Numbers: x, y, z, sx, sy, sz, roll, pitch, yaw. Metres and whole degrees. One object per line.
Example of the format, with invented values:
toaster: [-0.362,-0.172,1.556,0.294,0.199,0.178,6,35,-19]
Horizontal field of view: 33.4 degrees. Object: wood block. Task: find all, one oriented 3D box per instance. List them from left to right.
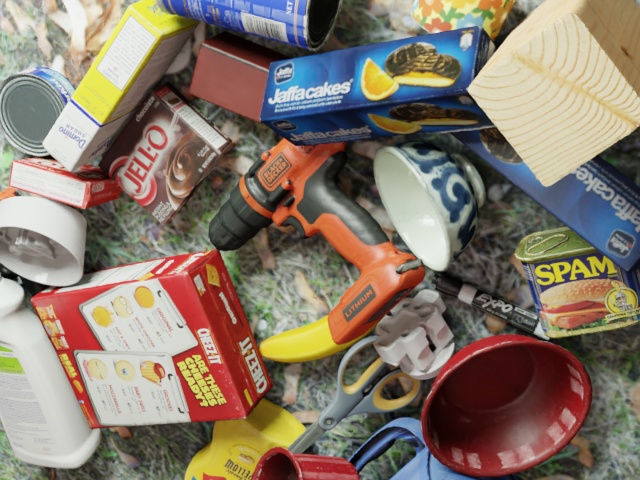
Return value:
wood block: [0.191,-0.131,0.795,0.090,0.205,0.091,-36,97,29]

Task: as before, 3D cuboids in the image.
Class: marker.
marker: [0.162,0.061,1.000,0.121,0.020,0.020,24,119,10]

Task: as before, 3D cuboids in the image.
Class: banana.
banana: [0.019,0.072,1.050,0.069,0.037,0.198,46,120,5]

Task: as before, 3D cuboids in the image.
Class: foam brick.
foam brick: [-0.070,-0.149,0.974,0.078,0.053,0.051,24,119,11]

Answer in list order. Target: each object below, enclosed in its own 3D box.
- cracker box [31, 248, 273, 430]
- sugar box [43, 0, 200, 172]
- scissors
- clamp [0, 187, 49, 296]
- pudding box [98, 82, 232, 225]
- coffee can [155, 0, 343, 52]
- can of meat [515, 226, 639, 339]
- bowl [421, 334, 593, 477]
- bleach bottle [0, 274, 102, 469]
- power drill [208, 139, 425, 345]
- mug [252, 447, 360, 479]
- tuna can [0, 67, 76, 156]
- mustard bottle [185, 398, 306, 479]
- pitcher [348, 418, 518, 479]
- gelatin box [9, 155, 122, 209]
cracker box: [-0.173,0.106,1.103,0.214,0.072,0.164,-10,109,31]
sugar box: [-0.184,-0.149,0.993,0.048,0.093,0.176,43,120,-1]
scissors: [0.029,0.182,1.078,0.096,0.016,0.202,23,113,-15]
clamp: [-0.321,0.029,1.157,0.120,0.039,0.171,11,121,5]
pudding box: [-0.151,-0.083,1.041,0.090,0.039,0.114,42,120,-1]
coffee can: [-0.057,-0.226,0.905,0.140,0.102,0.103,17,118,13]
can of meat: [0.233,0.034,0.940,0.102,0.057,0.084,-12,110,24]
bowl: [0.167,0.143,0.993,0.162,0.055,0.162,-5,122,-8]
bleach bottle: [-0.321,0.134,1.163,0.103,0.068,0.251,2,123,21]
power drill: [-0.006,0.001,0.987,0.185,0.057,0.188,-45,75,31]
mug: [-0.017,0.264,1.061,0.081,0.093,0.117,12,119,-34]
tuna can: [-0.282,-0.130,1.072,0.086,0.033,0.086,8,115,17]
mustard bottle: [-0.094,0.257,1.160,0.096,0.058,0.192,29,120,-3]
pitcher: [0.081,0.301,1.082,0.144,0.149,0.243,24,128,-28]
gelatin box: [-0.253,-0.060,1.068,0.089,0.073,0.030,15,103,14]
